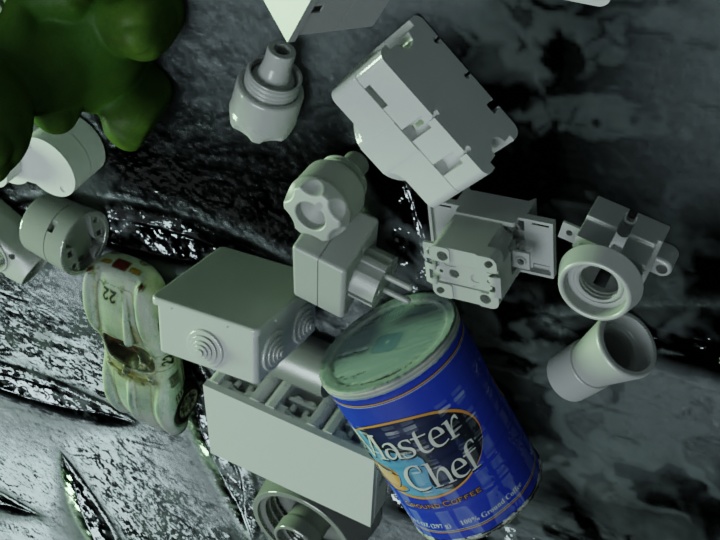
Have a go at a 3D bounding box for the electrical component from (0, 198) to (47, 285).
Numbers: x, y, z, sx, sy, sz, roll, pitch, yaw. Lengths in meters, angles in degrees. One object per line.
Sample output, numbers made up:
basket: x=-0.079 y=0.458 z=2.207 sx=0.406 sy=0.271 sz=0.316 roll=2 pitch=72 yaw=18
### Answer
electrical component: x=-0.309 y=-0.020 z=0.923 sx=0.077 sy=0.044 sz=0.079 roll=41 pitch=139 yaw=-5

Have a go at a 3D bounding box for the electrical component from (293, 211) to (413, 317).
electrical component: x=0.000 y=0.000 z=0.709 sx=0.077 sy=0.047 sz=0.065 roll=26 pitch=153 yaw=12

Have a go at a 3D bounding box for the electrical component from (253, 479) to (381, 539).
electrical component: x=-0.043 y=0.216 z=0.940 sx=0.108 sy=0.060 sz=0.108 roll=20 pitch=136 yaw=20

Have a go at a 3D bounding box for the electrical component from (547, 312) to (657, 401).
electrical component: x=0.148 y=0.057 z=0.673 sx=0.044 sy=0.044 sz=0.065 roll=41 pitch=144 yaw=-4

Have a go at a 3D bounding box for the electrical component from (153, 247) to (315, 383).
electrical component: x=-0.087 y=0.032 z=0.773 sx=0.100 sy=0.100 sz=0.048 roll=16 pitch=122 yaw=23

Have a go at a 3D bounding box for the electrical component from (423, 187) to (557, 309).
electrical component: x=0.074 y=-0.012 z=0.642 sx=0.081 sy=0.063 sz=0.042 roll=13 pitch=134 yaw=26

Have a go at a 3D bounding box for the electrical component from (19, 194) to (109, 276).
electrical component: x=-0.236 y=-0.030 z=0.855 sx=0.047 sy=0.055 sz=0.055 roll=24 pitch=138 yaw=20

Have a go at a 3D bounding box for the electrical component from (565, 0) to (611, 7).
electrical component: x=0.099 y=-0.171 z=0.482 sx=0.050 sy=0.055 sz=0.089 roll=18 pitch=136 yaw=22

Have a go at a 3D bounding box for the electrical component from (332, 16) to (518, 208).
electrical component: x=0.034 y=-0.087 z=0.611 sx=0.089 sy=0.050 sz=0.056 roll=47 pitch=139 yaw=-11

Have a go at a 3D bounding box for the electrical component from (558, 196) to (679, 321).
electrical component: x=0.141 y=-0.005 z=0.607 sx=0.066 sy=0.055 sz=0.048 roll=25 pitch=138 yaw=14

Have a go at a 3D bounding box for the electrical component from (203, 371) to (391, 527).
electrical component: x=-0.042 y=0.126 z=0.855 sx=0.150 sy=0.061 sz=0.089 roll=21 pitch=137 yaw=18

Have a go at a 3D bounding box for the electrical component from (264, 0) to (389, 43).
electrical component: x=0.003 y=-0.206 z=0.480 sx=0.105 sy=0.060 sz=0.186 roll=62 pitch=143 yaw=17

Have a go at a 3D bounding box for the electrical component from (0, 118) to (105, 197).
electrical component: x=-0.268 y=-0.087 z=0.809 sx=0.138 sy=0.073 sz=0.052 roll=16 pitch=135 yaw=23

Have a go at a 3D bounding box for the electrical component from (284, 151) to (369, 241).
electrical component: x=-0.016 y=-0.051 z=0.671 sx=0.043 sy=0.062 sz=0.043 roll=19 pitch=136 yaw=20

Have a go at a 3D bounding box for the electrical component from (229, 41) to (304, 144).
electrical component: x=-0.055 y=-0.111 z=0.658 sx=0.043 sy=0.043 sz=0.062 roll=32 pitch=138 yaw=7
